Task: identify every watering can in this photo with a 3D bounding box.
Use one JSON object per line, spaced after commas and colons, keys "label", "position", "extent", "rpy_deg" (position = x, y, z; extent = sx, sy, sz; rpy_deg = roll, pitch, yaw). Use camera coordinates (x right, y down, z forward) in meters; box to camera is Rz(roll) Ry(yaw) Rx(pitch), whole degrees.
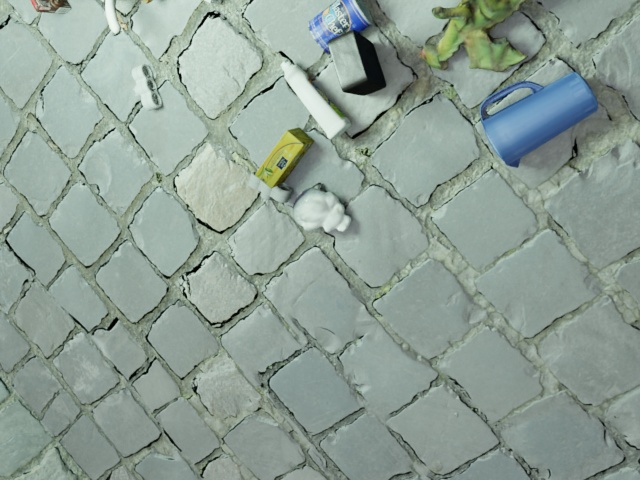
{"label": "watering can", "position": [-0.620, -0.745, 1.479], "extent": [0.104, 0.226, 0.345], "rpy_deg": [-20, 99, 7]}

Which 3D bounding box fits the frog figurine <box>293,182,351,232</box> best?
{"label": "frog figurine", "position": [0.005, -0.075, 1.483], "extent": [0.137, 0.122, 0.161], "rpy_deg": [-46, 74, 6]}

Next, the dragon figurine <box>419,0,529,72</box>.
{"label": "dragon figurine", "position": [0.414, -0.508, 1.206], "extent": [0.408, 0.125, 0.238], "rpy_deg": [-8, 138, 32]}
